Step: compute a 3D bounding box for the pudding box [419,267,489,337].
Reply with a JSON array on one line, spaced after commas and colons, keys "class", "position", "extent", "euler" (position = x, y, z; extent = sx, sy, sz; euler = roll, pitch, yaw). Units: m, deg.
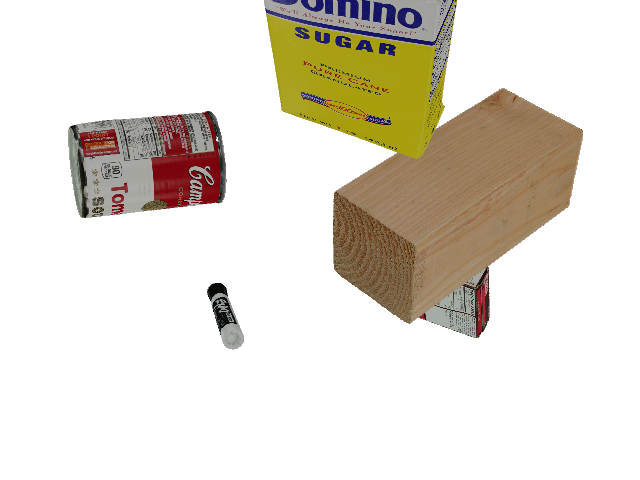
[{"class": "pudding box", "position": [0.129, 0.052, 1.176], "extent": [0.114, 0.039, 0.090], "euler": [18, -38, 23]}]

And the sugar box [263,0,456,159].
[{"class": "sugar box", "position": [0.021, -0.108, 0.558], "extent": [0.093, 0.048, 0.176], "euler": [20, -15, 10]}]

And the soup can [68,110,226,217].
[{"class": "soup can", "position": [-0.125, -0.055, 0.766], "extent": [0.102, 0.068, 0.069], "euler": [-8, 2, -17]}]

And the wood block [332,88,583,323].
[{"class": "wood block", "position": [0.115, -0.033, 0.891], "extent": [0.205, 0.090, 0.091], "euler": [-33, 51, -30]}]

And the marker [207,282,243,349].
[{"class": "marker", "position": [-0.087, 0.066, 0.965], "extent": [0.020, 0.020, 0.121], "euler": [0, 18, -13]}]
